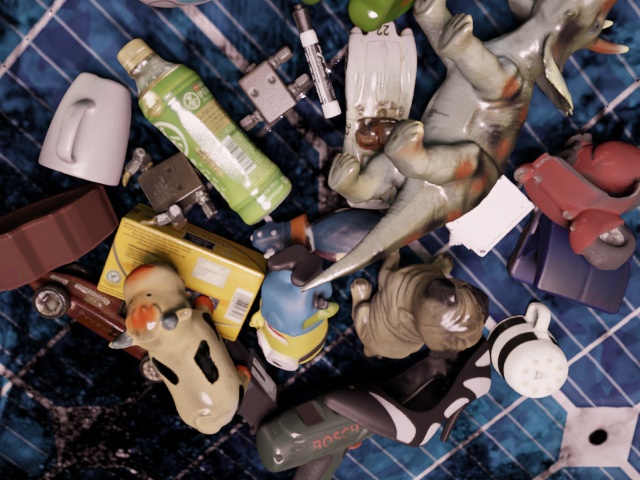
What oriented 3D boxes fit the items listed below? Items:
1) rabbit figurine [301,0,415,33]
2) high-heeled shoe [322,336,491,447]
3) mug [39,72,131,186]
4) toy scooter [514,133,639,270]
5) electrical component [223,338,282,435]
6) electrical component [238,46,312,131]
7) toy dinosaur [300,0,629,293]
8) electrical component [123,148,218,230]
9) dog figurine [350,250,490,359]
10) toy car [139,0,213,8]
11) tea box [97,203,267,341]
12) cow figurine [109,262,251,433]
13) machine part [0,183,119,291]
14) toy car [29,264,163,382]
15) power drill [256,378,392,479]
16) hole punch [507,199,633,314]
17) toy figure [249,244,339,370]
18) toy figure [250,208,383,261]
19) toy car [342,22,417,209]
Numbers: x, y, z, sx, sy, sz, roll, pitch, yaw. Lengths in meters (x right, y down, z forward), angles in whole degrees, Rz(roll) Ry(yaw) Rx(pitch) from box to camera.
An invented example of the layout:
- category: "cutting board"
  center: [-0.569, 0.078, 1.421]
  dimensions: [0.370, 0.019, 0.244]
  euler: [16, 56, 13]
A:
- category: "rabbit figurine"
  center: [0.032, -0.297, 0.521]
  dimensions: [0.159, 0.121, 0.170]
  euler: [-43, 86, 18]
- category: "high-heeled shoe"
  center: [0.116, 0.156, 0.626]
  dimensions: [0.248, 0.086, 0.145]
  euler: [27, 81, -39]
- category: "mug"
  center: [-0.243, -0.119, 0.561]
  dimensions: [0.081, 0.109, 0.107]
  euler: [17, 92, -1]
- category: "toy scooter"
  center: [0.283, -0.061, 0.579]
  dimensions: [0.135, 0.184, 0.075]
  euler: [35, 143, 9]
- category: "electrical component"
  center: [-0.097, 0.173, 0.672]
  dimensions: [0.048, 0.075, 0.119]
  euler: [-33, 110, 8]
- category: "electrical component"
  center: [-0.059, -0.164, 0.591]
  dimensions: [0.094, 0.021, 0.063]
  euler: [-36, 106, 10]
- category: "toy dinosaur"
  center: [0.141, -0.101, 0.535]
  dimensions: [0.192, 0.131, 0.404]
  euler: [25, 102, -28]
- category: "electrical component"
  center: [-0.169, -0.057, 0.594]
  dimensions: [0.078, 0.045, 0.102]
  euler: [-27, 77, 0]
- category: "dog figurine"
  center: [0.100, 0.096, 0.593]
  dimensions: [0.121, 0.191, 0.172]
  euler: [10, 109, -5]
- category: "toy car"
  center: [-0.155, -0.279, 0.511]
  dimensions: [0.161, 0.109, 0.103]
  euler: [43, 119, -5]
- category: "tea box"
  center: [-0.157, 0.038, 0.629]
  dimensions: [0.169, 0.068, 0.098]
  euler: [25, 105, -8]
- category: "cow figurine"
  center: [-0.143, 0.112, 0.552]
  dimensions: [0.085, 0.127, 0.194]
  euler: [-21, 108, 2]
- category: "machine part"
  center: [-0.302, -0.001, 0.560]
  dimensions: [0.179, 0.179, 0.056]
  euler: [-20, 111, 5]
- category: "toy car"
  center: [-0.241, 0.091, 0.635]
  dimensions: [0.202, 0.089, 0.053]
  euler: [37, 103, -11]
- category: "power drill"
  center: [0.026, 0.278, 0.690]
  dimensions: [0.232, 0.086, 0.207]
  euler: [-4, 124, -31]
- category: "hole punch"
  center: [0.300, 0.018, 0.629]
  dimensions: [0.142, 0.092, 0.115]
  euler: [18, 103, -4]
- category: "toy figure"
  center: [-0.025, 0.081, 0.610]
  dimensions: [0.089, 0.082, 0.180]
  euler: [-12, 138, -21]
- category: "toy figure"
  center: [-0.002, -0.001, 0.622]
  dimensions: [0.155, 0.064, 0.057]
  euler: [-5, 123, 8]
- category: "toy car"
  center: [0.062, -0.132, 0.587]
  dimensions: [0.074, 0.056, 0.201]
  euler: [1, 108, -2]
